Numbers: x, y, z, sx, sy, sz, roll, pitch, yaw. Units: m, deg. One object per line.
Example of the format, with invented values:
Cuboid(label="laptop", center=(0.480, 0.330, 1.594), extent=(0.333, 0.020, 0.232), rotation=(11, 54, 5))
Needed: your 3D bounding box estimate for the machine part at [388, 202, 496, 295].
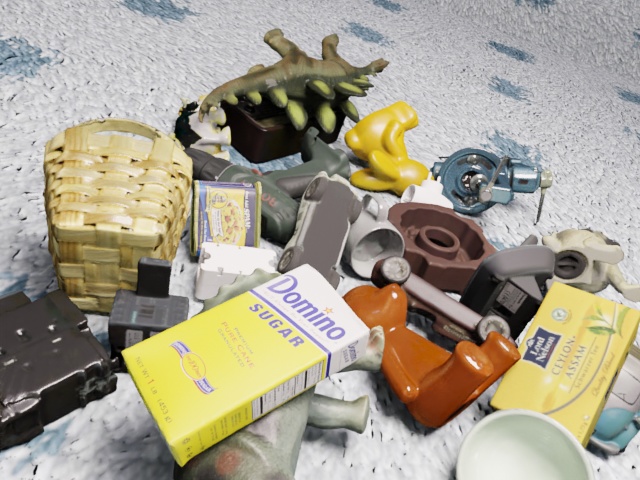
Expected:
Cuboid(label="machine part", center=(0.178, 0.009, 0.823), extent=(0.179, 0.056, 0.179), rotation=(12, 36, -9))

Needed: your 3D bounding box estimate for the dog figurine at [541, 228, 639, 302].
Cuboid(label="dog figurine", center=(0.408, 0.017, 0.854), extent=(0.172, 0.121, 0.191), rotation=(53, 28, -16))

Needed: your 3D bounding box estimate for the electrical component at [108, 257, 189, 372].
Cuboid(label="electrical component", center=(-0.165, 0.077, 0.524), extent=(0.075, 0.119, 0.048), rotation=(10, 37, -17))

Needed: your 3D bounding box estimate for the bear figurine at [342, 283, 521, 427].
Cuboid(label="bear figurine", center=(0.102, 0.105, 0.609), extent=(0.120, 0.132, 0.196), rotation=(4, 41, -50))

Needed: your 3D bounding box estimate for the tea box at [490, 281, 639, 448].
Cuboid(label="tea box", center=(0.273, 0.142, 0.597), extent=(0.098, 0.068, 0.169), rotation=(21, 68, 35))

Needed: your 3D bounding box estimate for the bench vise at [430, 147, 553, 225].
Cuboid(label="bench vise", center=(0.306, -0.097, 0.948), extent=(0.224, 0.128, 0.240), rotation=(16, 18, 7))

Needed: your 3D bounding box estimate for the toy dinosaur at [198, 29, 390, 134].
Cuboid(label="toy dinosaur", center=(-0.033, -0.273, 0.932), extent=(0.471, 0.105, 0.199), rotation=(-22, 56, -36))

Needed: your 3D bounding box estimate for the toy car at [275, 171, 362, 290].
Cuboid(label="toy car", center=(-0.001, -0.002, 0.700), extent=(0.073, 0.056, 0.202), rotation=(30, 58, -18))

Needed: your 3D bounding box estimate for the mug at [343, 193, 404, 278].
Cuboid(label="mug", center=(0.063, -0.017, 0.768), extent=(0.081, 0.109, 0.107), rotation=(-6, 29, -19))

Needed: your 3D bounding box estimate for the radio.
Cuboid(label="radio", center=(-0.070, -0.222, 0.991), extent=(0.131, 0.073, 0.229), rotation=(40, 40, 24))

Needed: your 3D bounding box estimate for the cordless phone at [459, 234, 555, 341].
Cuboid(label="cordless phone", center=(0.274, 0.035, 0.732), extent=(0.089, 0.146, 0.184), rotation=(32, 54, 19))

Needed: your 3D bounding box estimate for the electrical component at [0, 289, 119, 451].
Cuboid(label="electrical component", center=(-0.269, 0.106, 0.490), extent=(0.134, 0.058, 0.115), rotation=(37, 38, 22))

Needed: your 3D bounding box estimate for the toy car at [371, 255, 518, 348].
Cuboid(label="toy car", center=(0.152, 0.090, 0.684), extent=(0.202, 0.089, 0.053), rotation=(34, 74, 15))

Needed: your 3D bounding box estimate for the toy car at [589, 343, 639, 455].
Cuboid(label="toy car", center=(0.356, 0.172, 0.656), extent=(0.109, 0.102, 0.161), rotation=(39, 42, 23))

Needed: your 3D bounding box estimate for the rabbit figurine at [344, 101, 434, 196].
Cuboid(label="rabbit figurine", center=(0.132, -0.146, 0.960), extent=(0.162, 0.122, 0.173), rotation=(-23, 73, -40))

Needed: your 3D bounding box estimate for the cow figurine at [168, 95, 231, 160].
Cuboid(label="cow figurine", center=(-0.207, -0.186, 0.893), extent=(0.098, 0.068, 0.167), rotation=(-4, 41, -21))

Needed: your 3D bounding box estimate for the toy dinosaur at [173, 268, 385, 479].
Cuboid(label="toy dinosaur", center=(-0.053, 0.173, 0.463), extent=(0.192, 0.131, 0.405), rotation=(10, 40, 7))

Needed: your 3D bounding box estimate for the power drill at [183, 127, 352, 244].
Cuboid(label="power drill", center=(-0.068, -0.102, 0.817), extent=(0.232, 0.086, 0.207), rotation=(40, 45, 21))
